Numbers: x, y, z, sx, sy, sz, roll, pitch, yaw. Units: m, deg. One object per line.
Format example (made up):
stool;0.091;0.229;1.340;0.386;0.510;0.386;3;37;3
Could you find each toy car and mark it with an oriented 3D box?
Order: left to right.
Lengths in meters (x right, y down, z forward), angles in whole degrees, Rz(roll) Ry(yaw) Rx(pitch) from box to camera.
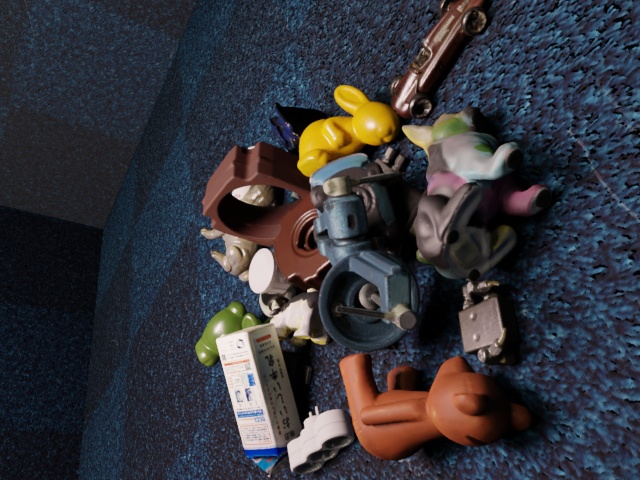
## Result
toy car;-0.057;0.058;1.018;0.201;0.056;0.074;-58;40;21
toy car;0.057;-0.036;0.779;0.103;0.109;0.161;42;-156;-79
toy car;0.169;-0.274;0.794;0.202;0.053;0.089;-58;30;29

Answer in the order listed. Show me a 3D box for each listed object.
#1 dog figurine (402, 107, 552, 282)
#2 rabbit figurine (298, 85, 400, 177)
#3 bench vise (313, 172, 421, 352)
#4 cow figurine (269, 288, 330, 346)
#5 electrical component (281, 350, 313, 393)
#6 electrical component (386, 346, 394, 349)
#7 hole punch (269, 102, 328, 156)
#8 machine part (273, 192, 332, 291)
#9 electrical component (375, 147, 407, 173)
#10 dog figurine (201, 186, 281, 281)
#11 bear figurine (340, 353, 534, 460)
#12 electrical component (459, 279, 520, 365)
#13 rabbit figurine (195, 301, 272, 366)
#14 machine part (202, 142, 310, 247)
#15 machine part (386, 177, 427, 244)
dog figurine;0.158;-0.072;0.653;0.191;0.108;0.219;-51;29;8
rabbit figurine;0.061;-0.176;0.901;0.173;0.121;0.162;-22;48;39
bench vise;0.056;0.035;0.608;0.241;0.129;0.223;-144;55;-76
cow figurine;-0.043;0.133;0.947;0.167;0.068;0.098;-14;59;53
electrical component;-0.063;0.234;0.956;0.119;0.048;0.074;-4;74;61
electrical component;0.063;0.093;0.795;0.134;0.058;0.115;1;75;59
hole punch;-0.037;-0.195;1.035;0.092;0.116;0.142;-60;44;35
machine part;-0.002;-0.003;0.901;0.179;0.056;0.179;-21;54;33
electrical component;0.103;-0.099;0.853;0.094;0.021;0.063;-62;32;20
dog figurine;-0.144;-0.025;1.184;0.190;0.121;0.172;-41;77;18
bear figurine;0.122;0.171;0.597;0.196;0.120;0.132;-42;39;41
electrical component;0.185;0.090;0.598;0.078;0.045;0.102;-28;53;51
rabbit figurine;-0.139;0.213;1.063;0.170;0.121;0.159;44;109;38
machine part;-0.102;-0.082;1.013;0.201;0.201;0.087;-41;41;45
machine part;0.131;-0.049;0.768;0.139;0.039;0.084;53;131;52
